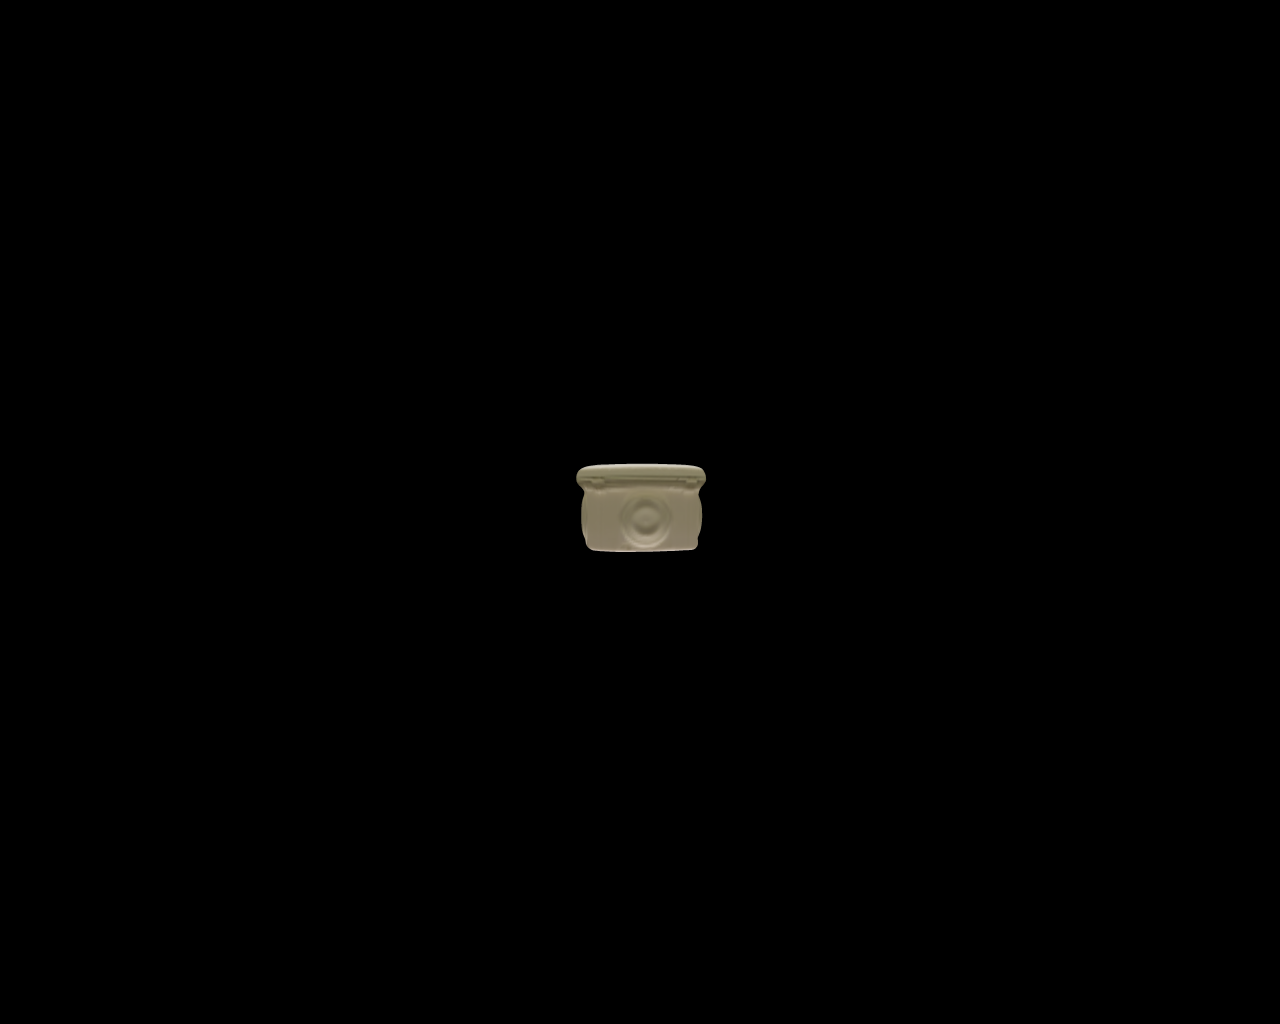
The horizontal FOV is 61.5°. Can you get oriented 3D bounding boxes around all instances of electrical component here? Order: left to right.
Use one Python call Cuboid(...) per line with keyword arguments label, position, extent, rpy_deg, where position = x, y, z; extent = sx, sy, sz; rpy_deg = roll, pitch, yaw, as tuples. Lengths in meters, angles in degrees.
Cuboid(label="electrical component", position=(0.001, -0.003, 0.650), extent=(0.080, 0.051, 0.080), rpy_deg=(0, 0, 0))
